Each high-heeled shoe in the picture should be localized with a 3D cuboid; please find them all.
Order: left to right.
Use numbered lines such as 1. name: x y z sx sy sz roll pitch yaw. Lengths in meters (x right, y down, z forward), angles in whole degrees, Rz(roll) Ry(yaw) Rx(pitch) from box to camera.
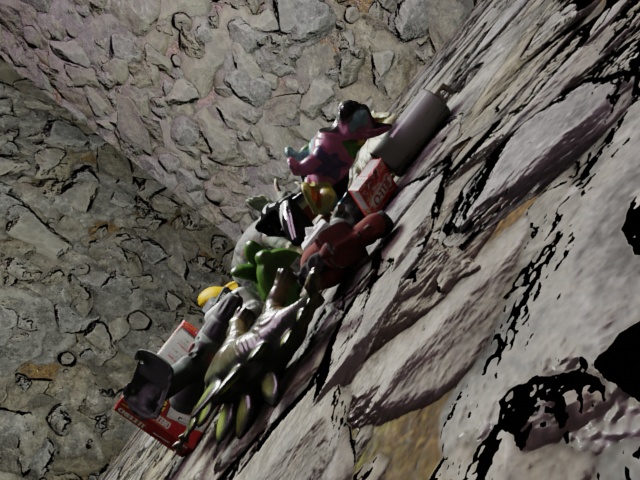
1. high-heeled shoe: -0.086 -0.021 1.075 0.145 0.086 0.249 -38 19 17

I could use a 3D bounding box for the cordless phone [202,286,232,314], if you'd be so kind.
1. cordless phone: -0.217 0.205 1.259 0.184 0.146 0.089 -53 14 44

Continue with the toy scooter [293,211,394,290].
1. toy scooter: 0.019 0.023 0.804 0.184 0.075 0.135 -41 -11 36

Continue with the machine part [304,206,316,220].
1. machine part: -0.030 -0.049 1.435 0.201 0.087 0.201 -50 -10 -25

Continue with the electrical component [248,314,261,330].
1. electrical component: -0.124 0.201 1.008 0.134 0.058 0.115 -55 9 -30

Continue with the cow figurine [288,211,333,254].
1. cow figurine: -0.002 -0.004 1.175 0.127 0.085 0.195 -52 2 15

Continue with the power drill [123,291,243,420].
1. power drill: -0.224 0.198 0.901 0.232 0.086 0.207 -67 -12 11

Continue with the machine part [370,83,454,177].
1. machine part: 0.182 -0.216 1.090 0.243 0.079 0.079 -52 6 3

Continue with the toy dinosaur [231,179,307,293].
1. toy dinosaur: -0.146 0.038 1.298 0.131 0.192 0.404 2 -55 -58

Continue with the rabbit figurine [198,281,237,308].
1. rabbit figurine: -0.255 0.186 1.516 0.162 0.173 0.122 -60 6 -30

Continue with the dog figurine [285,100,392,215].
1. dog figurine: 0.048 -0.170 1.080 0.219 0.191 0.108 -25 23 9

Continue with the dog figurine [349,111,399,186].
1. dog figurine: 0.141 -0.198 1.297 0.172 0.121 0.190 141 152 -77

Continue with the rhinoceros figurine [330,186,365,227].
1. rhinoceros figurine: 0.038 -0.022 1.043 0.112 0.073 0.190 -42 11 50

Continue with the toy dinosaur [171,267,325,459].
1. toy dinosaur: -0.118 0.194 0.813 0.471 0.105 0.198 -53 7 40

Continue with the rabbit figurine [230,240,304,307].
1. rabbit figurine: -0.098 0.080 1.077 0.121 0.159 0.170 -63 10 -19
